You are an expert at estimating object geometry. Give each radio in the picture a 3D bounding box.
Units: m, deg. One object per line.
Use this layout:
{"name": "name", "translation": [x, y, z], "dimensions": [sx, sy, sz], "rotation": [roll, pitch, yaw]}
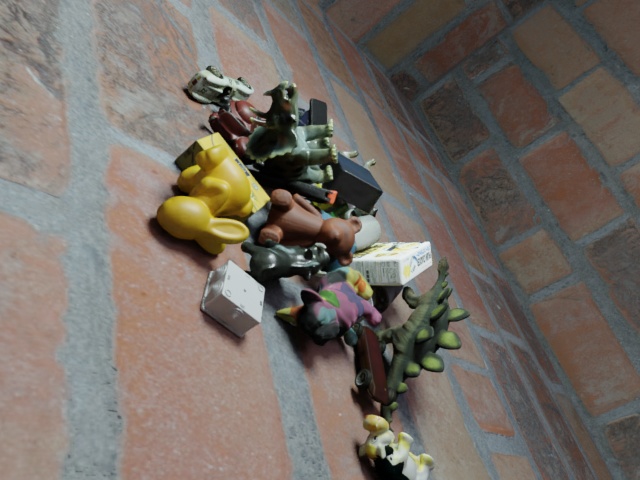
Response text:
{"name": "radio", "translation": [0.079, -0.157, 1.411], "dimensions": [0.131, 0.073, 0.230], "rotation": [28, 18, -16]}

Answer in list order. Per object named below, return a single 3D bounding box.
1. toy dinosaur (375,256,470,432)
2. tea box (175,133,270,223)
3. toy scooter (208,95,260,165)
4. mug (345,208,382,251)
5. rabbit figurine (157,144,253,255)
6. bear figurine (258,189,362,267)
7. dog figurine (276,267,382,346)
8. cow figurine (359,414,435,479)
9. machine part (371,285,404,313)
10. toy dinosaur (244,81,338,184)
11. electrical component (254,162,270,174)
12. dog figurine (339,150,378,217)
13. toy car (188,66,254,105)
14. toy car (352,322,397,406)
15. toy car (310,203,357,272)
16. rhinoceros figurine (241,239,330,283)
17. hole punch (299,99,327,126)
{"name": "toy dinosaur", "translation": [0.210, 0.220, 1.170], "dimensions": [0.105, 0.198, 0.471], "rotation": [37, 60, -15]}
{"name": "tea box", "translation": [-0.182, -0.113, 1.024], "dimensions": [0.169, 0.068, 0.098], "rotation": [51, 24, -8]}
{"name": "toy scooter", "translation": [-0.193, -0.261, 1.193], "dimensions": [0.135, 0.075, 0.184], "rotation": [36, 35, -40]}
{"name": "mug", "translation": [0.091, -0.021, 1.323], "dimensions": [0.107, 0.081, 0.109], "rotation": [-36, 113, -51]}
{"name": "rabbit figurine", "translation": [-0.196, -0.051, 0.896], "dimensions": [0.162, 0.122, 0.173], "rotation": [58, 37, -12]}
{"name": "bear figurine", "translation": [-0.014, -0.018, 1.086], "dimensions": [0.196, 0.120, 0.132], "rotation": [20, 2, 1]}
{"name": "dog figurine", "translation": [0.010, 0.120, 1.037], "dimensions": [0.219, 0.108, 0.192], "rotation": [22, 37, -46]}
{"name": "cow figurine", "translation": [0.122, 0.384, 0.943], "dimensions": [0.167, 0.068, 0.098], "rotation": [46, 55, -18]}
{"name": "machine part", "translation": [0.157, 0.125, 1.342], "dimensions": [0.079, 0.079, 0.243], "rotation": [57, 22, 3]}
{"name": "toy dinosaur", "translation": [-0.063, -0.187, 1.189], "dimensions": [0.404, 0.192, 0.131], "rotation": [100, -13, -75]}
{"name": "electrical component", "translation": [-0.118, -0.157, 1.262], "dimensions": [0.094, 0.021, 0.063], "rotation": [22, 41, -53]}
{"name": "dog figurine", "translation": [0.085, -0.152, 1.568], "dimensions": [0.172, 0.121, 0.190], "rotation": [10, 59, -13]}
{"name": "toy car", "translation": [-0.225, -0.345, 1.241], "dimensions": [0.056, 0.073, 0.201], "rotation": [57, 23, 13]}
{"name": "toy car", "translation": [0.101, 0.254, 1.097], "dimensions": [0.089, 0.053, 0.202], "rotation": [42, 23, -26]}
{"name": "toy car", "translation": [-0.002, -0.004, 1.199], "dimensions": [0.161, 0.109, 0.103], "rotation": [42, -4, -1]}
{"name": "rhinoceros figurine", "translation": [-0.059, 0.036, 0.977], "dimensions": [0.190, 0.112, 0.073], "rotation": [-3, 95, -52]}
{"name": "hole punch", "translation": [-0.036, -0.361, 1.633], "dimensions": [0.142, 0.092, 0.115], "rotation": [-8, 95, -67]}
